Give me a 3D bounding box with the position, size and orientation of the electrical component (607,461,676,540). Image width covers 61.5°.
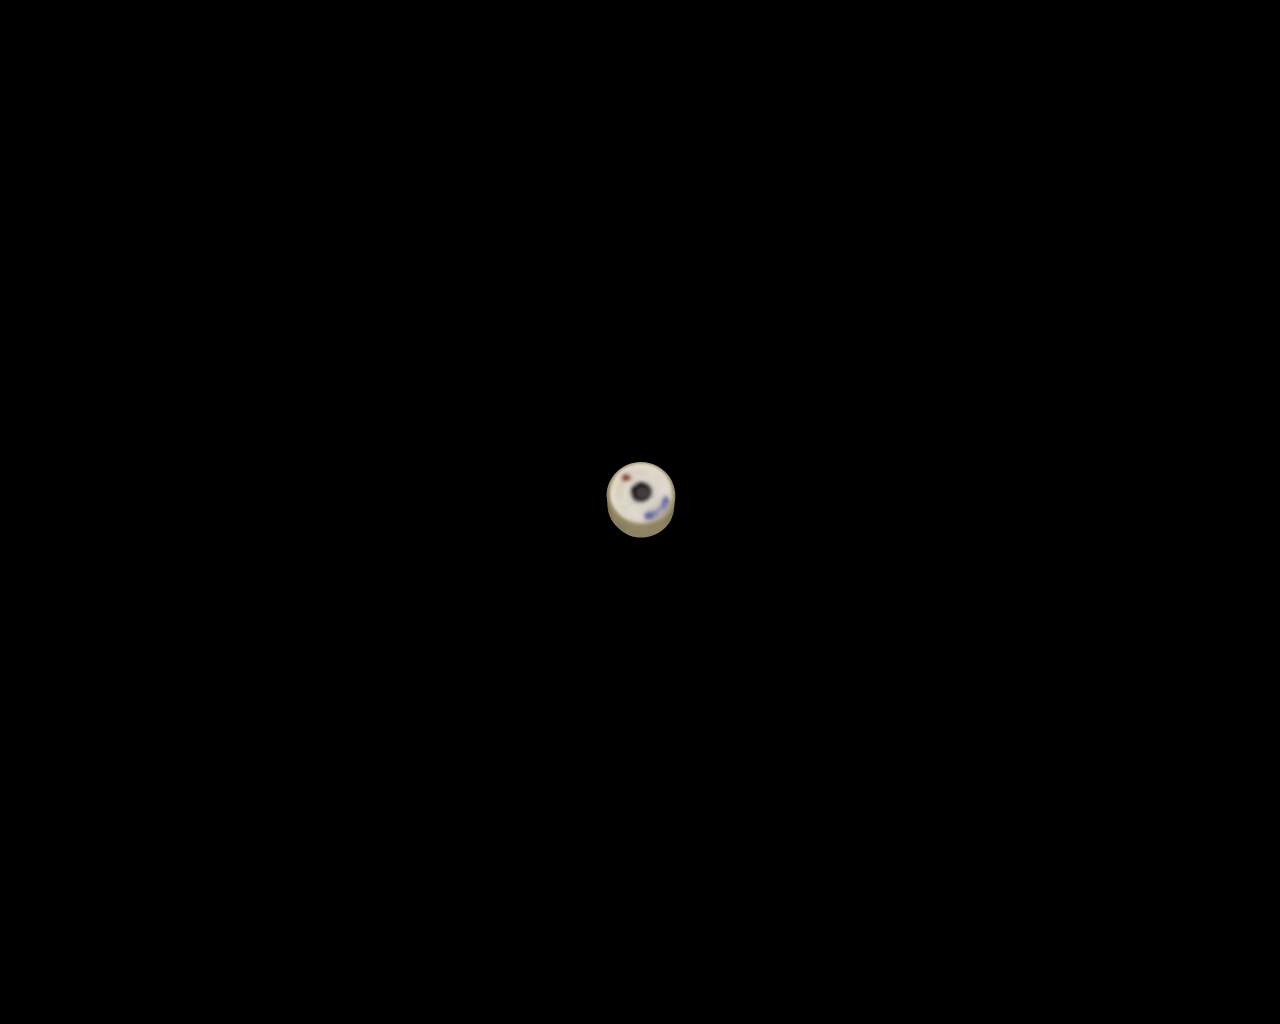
[{"bbox_3d":[0.001,-0.003,0.650,0.040,0.040,0.078,0,-16,0],"label":"electrical component"}]
